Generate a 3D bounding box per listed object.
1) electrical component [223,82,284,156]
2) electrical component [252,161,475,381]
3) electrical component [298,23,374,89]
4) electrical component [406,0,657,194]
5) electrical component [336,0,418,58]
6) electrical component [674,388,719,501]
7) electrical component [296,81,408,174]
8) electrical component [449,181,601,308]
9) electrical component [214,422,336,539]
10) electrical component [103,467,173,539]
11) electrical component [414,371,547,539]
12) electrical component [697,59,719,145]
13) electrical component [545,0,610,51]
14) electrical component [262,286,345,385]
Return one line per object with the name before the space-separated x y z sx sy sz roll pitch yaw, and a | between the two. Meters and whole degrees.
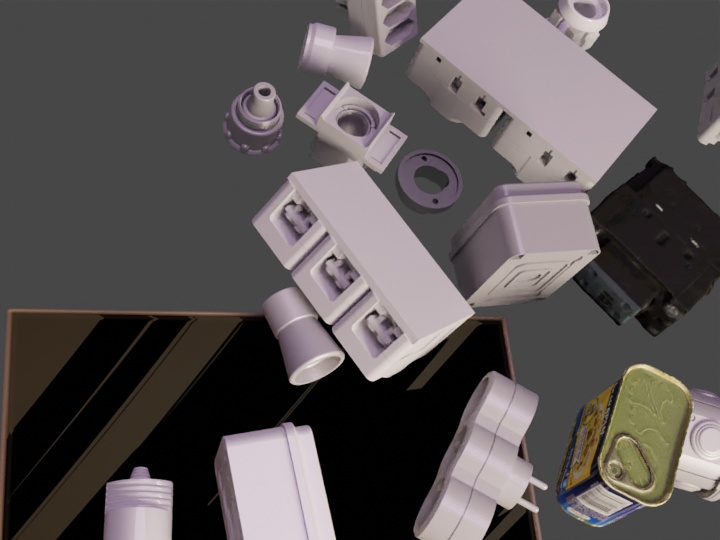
electrical component | -0.081 -0.123 0.844 0.048 0.062 0.048 7 63 -13
electrical component | 0.000 0.000 0.794 0.150 0.062 0.089 53 32 12
electrical component | -0.021 -0.180 0.901 0.055 0.045 0.045 13 62 -10
electrical component | 0.144 -0.151 0.927 0.186 0.060 0.105 41 60 5
electrical component | 0.005 -0.232 0.928 0.077 0.065 0.047 31 55 34
electrical component | 0.255 0.129 0.811 0.051 0.080 0.080 17 61 -2
electrical component | -0.010 -0.107 0.857 0.081 0.063 0.042 35 59 2
electrical component | 0.123 -0.019 0.825 0.078 0.113 0.057 -4 69 -18
electrical component | -0.055 0.164 0.702 0.057 0.078 0.113 -7 67 -17
electrical component | -0.143 0.168 0.693 0.043 0.043 0.081 4 63 -15
electrical component | 0.099 0.146 0.771 0.074 0.052 0.138 29 60 -1
electrical component | 0.353 -0.160 0.996 0.050 0.055 0.089 21 61 -6
electrical component | 0.197 -0.227 0.983 0.066 0.055 0.048 -28 75 -26
electrical component | -0.045 0.045 0.785 0.044 0.044 0.065 -18 66 -24
